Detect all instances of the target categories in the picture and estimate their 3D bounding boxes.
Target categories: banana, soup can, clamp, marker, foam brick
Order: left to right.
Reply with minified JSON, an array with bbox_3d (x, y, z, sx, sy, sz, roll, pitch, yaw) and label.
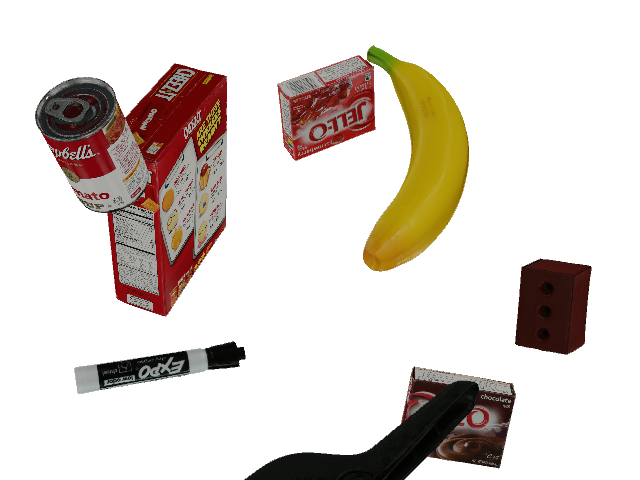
[{"bbox_3d":[-0.191,-0.079,0.902,0.068,0.068,0.102,0,-34,10],"label":"soup can"},{"bbox_3d":[-0.113,0.090,0.761,0.121,0.020,0.020,-8,2,-14],"label":"marker"},{"bbox_3d":[0.026,0.149,0.632,0.210,0.036,0.164,-7,30,-2],"label":"clamp"},{"bbox_3d":[0.062,-0.052,0.691,0.069,0.197,0.037,3,-43,0],"label":"banana"},{"bbox_3d":[0.217,0.061,0.995,0.053,0.078,0.051,9,14,31],"label":"foam brick"}]

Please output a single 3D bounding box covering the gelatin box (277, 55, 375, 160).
[{"bbox_3d":[0.007,-0.123,0.988,0.089,0.073,0.030,-22,47,-17],"label":"gelatin box"}]

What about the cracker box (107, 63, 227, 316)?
[{"bbox_3d":[-0.162,-0.054,1.135,0.072,0.214,0.164,16,43,13],"label":"cracker box"}]

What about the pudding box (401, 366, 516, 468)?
[{"bbox_3d":[0.147,0.191,1.152,0.113,0.090,0.039,8,21,0],"label":"pudding box"}]
